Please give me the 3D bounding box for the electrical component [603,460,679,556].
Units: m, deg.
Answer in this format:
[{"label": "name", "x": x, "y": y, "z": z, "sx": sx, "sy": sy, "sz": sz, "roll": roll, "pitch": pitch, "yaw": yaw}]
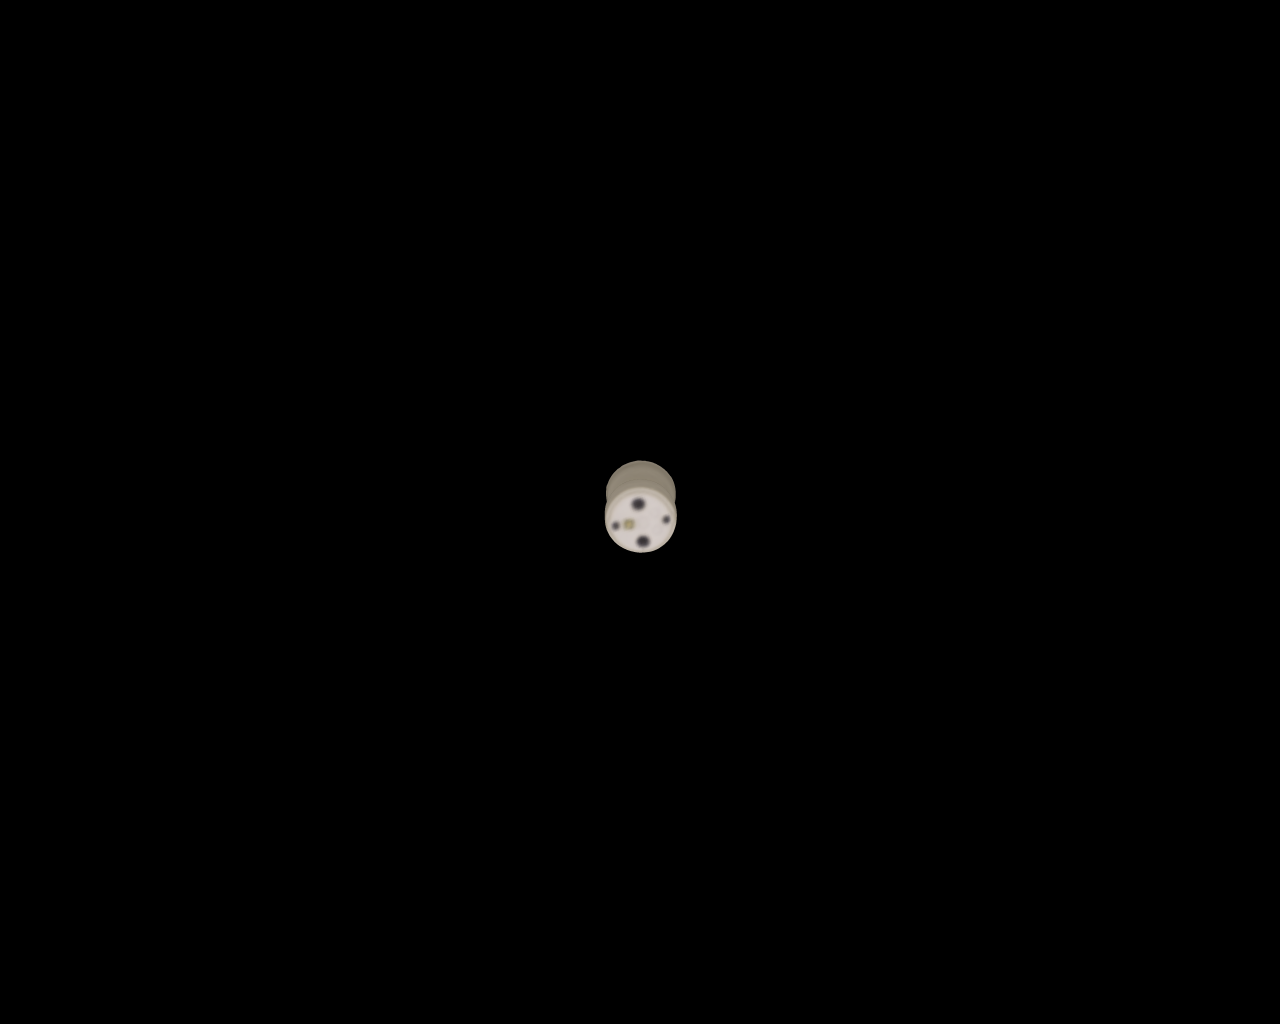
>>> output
[{"label": "electrical component", "x": 0.001, "y": -0.003, "z": 0.650, "sx": 0.045, "sy": 0.044, "sz": 0.055, "roll": 0, "pitch": 20, "yaw": 0}]
